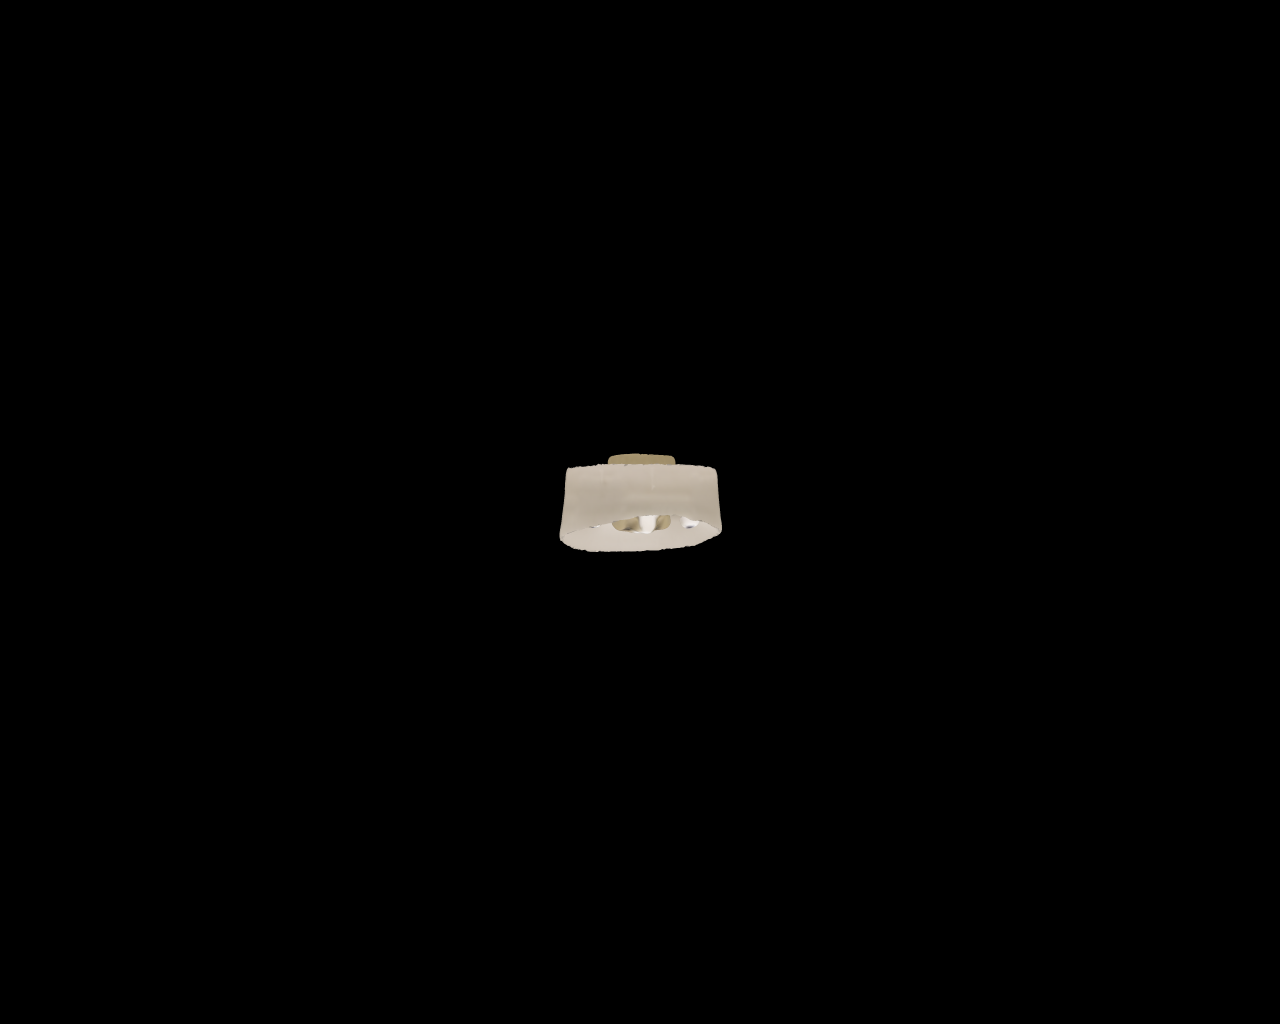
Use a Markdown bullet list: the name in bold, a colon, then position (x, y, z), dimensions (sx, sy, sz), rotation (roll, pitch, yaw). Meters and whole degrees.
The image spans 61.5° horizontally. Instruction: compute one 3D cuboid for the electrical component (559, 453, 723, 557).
- **electrical component**: position (0.001, -0.003, 0.650), dimensions (0.099, 0.064, 0.099), rotation (0, 0, 0)
